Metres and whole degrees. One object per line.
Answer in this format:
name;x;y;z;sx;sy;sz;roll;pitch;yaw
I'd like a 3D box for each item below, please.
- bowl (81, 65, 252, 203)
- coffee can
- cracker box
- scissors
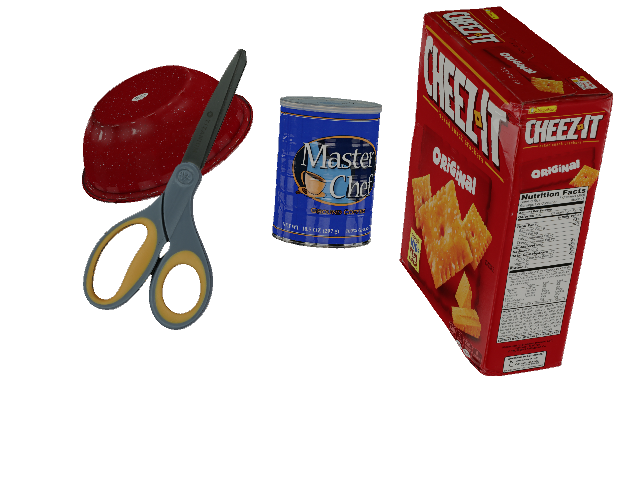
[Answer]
bowl;-0.142;-0.102;0.908;0.162;0.055;0.162;-17;35;12
coffee can;0.006;-0.071;1.082;0.103;0.140;0.103;4;12;-1
cracker box;0.120;-0.036;0.760;0.072;0.214;0.164;-8;33;-16
scissors;-0.081;-0.025;0.730;0.096;0.202;0.016;39;-2;3
